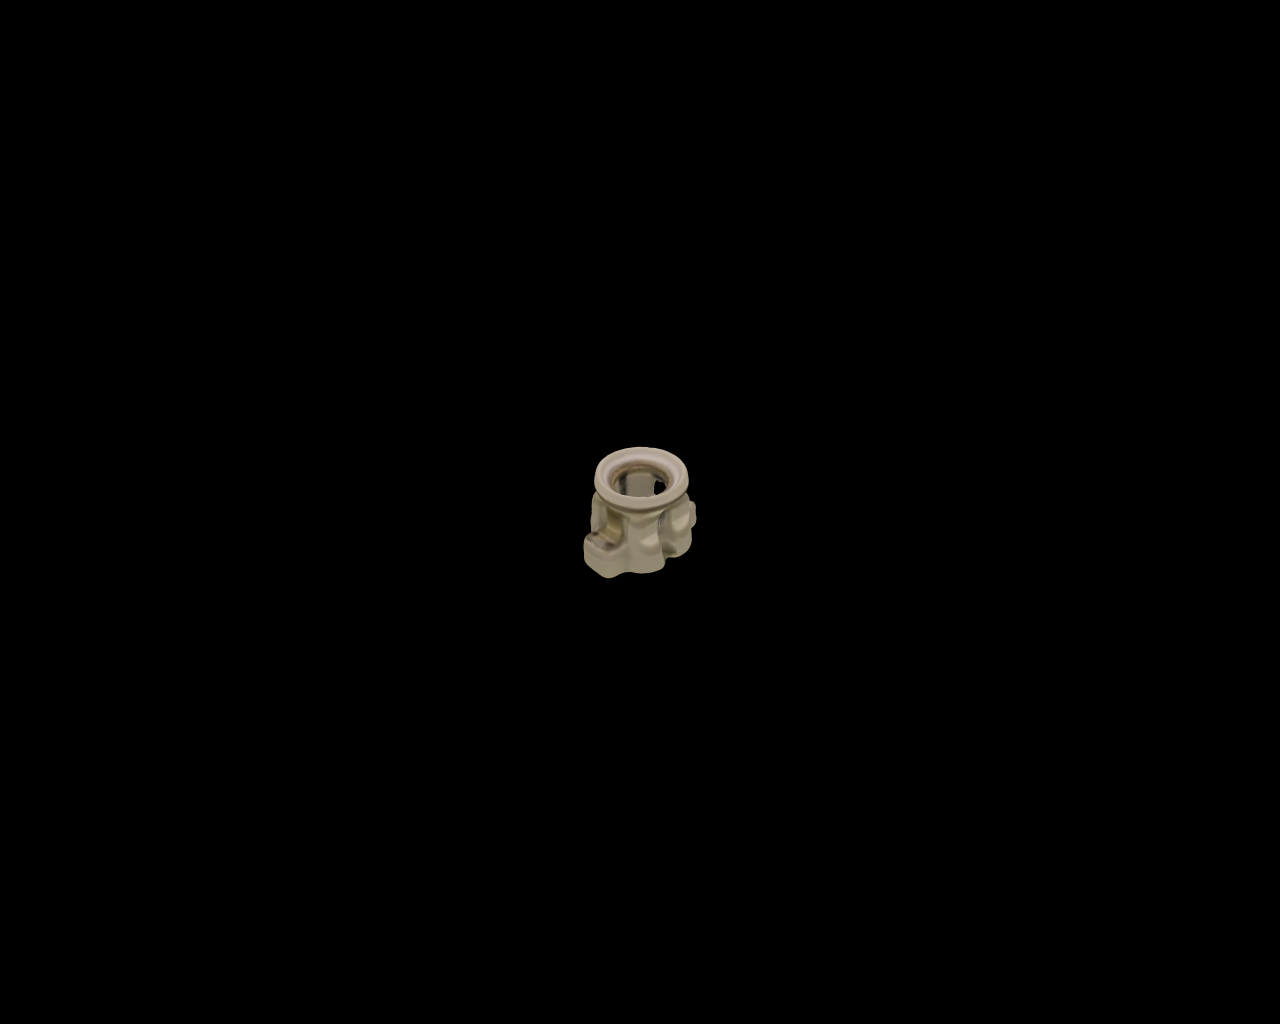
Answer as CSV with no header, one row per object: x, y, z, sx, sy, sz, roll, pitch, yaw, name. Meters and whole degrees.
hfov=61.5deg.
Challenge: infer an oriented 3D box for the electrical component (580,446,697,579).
0.001,-0.003,0.650,0.078,0.056,0.058,-29,46,-33,electrical component
